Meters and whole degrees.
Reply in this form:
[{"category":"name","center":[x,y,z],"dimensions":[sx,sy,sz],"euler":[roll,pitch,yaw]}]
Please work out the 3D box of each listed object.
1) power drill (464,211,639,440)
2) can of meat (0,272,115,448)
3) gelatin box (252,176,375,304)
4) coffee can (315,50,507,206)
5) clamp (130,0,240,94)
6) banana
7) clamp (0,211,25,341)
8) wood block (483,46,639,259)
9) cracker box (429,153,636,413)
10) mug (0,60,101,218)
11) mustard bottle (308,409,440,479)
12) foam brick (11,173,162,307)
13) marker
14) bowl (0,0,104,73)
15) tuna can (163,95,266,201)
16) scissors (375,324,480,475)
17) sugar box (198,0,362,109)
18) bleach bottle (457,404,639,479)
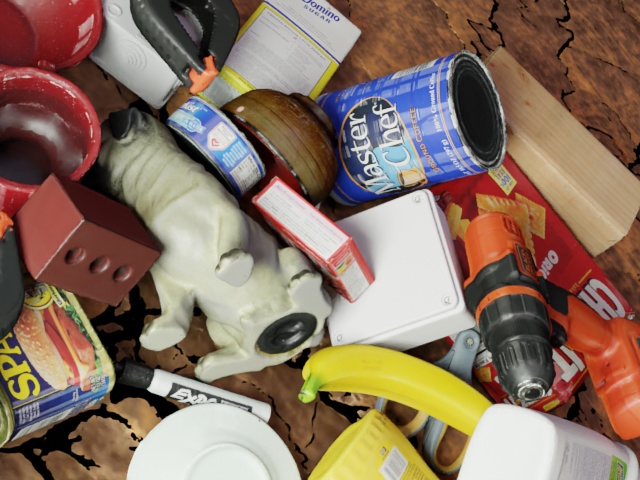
[{"category":"power drill","center":[0.191,0.080,0.822],"dimensions":[0.187,0.057,0.184],"euler":[36,32,-27]},{"category":"can of meat","center":[-0.193,0.073,0.686],"dimensions":[0.083,0.058,0.102],"euler":[-20,74,-45]},{"category":"gelatin box","center":[-0.005,0.001,0.812],"dimensions":[0.030,0.073,0.089],"euler":[-46,59,-10]},{"category":"coffee can","center":[0.074,-0.093,0.909],"dimensions":[0.102,0.141,0.103],"euler":[26,58,-51]},{"category":"clamp","center":[-0.126,-0.214,0.869],"dimensions":[0.164,0.036,0.210],"euler":[8,56,-31]},{"category":"banana","center":[0.061,0.115,0.808],"dimensions":[0.197,0.037,0.069],"euler":[16,44,-27]},{"category":"clamp","center":[-0.211,0.052,0.613],"dimensions":[0.120,0.039,0.171],"euler":[51,36,-17]},{"category":"wood block","center":[0.209,-0.076,1.052],"dimensions":[0.206,0.091,0.090],"euler":[43,46,-4]},{"category":"cracker box","center":[0.169,0.033,0.962],"dimensions":[0.214,0.072,0.163],"euler":[51,46,3]},{"category":"mug","center":[-0.203,-0.070,0.742],"dimensions":[0.093,0.082,0.117],"euler":[12,64,-16]},{"category":"mustard bottle","center":[0.079,0.220,0.780],"dimensions":[0.191,0.058,0.096],"euler":[47,33,-1]},{"category":"foam brick","center":[-0.154,0.001,0.698],"dimensions":[0.078,0.053,0.051],"euler":[27,19,-53]},{"category":"marker","center":[-0.092,0.108,0.760],"dimensions":[0.121,0.020,0.020],"euler":[22,50,-22]},{"category":"bowl","center":[-0.250,-0.177,0.812],"dimensions":[0.161,0.055,0.162],"euler":[18,52,-25]},{"category":"tuna can","center":[-0.084,-0.070,0.838],"dimensions":[0.086,0.086,0.033],"euler":[46,76,-1]},{"category":"scissors","center":[0.100,0.086,0.864],"dimensions":[0.096,0.016,0.202],"euler":[13,78,-14]},{"category":"sugar box","center":[-0.035,-0.164,0.968],"dimensions":[0.093,0.048,0.176],"euler":[39,42,-8]},{"category":"bleach bottle","center":[0.197,0.198,0.840],"dimensions":[0.250,0.068,0.102],"euler":[28,79,-51]}]
